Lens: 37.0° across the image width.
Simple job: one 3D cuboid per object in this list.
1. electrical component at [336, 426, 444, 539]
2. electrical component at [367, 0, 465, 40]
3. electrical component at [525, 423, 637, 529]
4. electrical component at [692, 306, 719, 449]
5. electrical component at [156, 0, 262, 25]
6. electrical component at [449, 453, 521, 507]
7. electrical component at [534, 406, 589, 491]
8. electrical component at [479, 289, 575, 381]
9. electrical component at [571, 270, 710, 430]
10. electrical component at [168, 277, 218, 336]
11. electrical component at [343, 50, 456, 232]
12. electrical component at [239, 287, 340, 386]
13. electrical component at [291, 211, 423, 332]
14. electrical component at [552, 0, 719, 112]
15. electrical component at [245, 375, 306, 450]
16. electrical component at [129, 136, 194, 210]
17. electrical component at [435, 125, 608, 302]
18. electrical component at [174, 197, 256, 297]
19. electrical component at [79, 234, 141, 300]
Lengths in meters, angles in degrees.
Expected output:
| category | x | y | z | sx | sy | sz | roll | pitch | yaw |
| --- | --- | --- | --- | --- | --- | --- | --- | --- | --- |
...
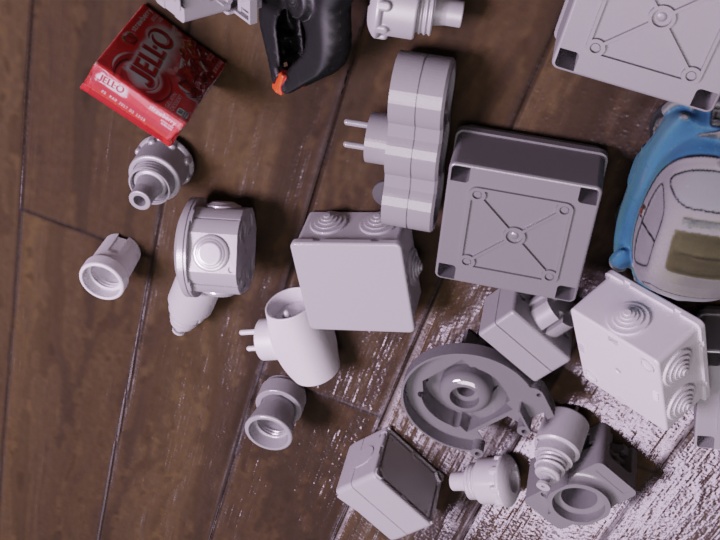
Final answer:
| category | x | y | z | sx | sy | sz | roll | pitch | yaw |
| --- | --- | --- | --- | --- | --- | --- | --- | --- | --- |
| electrical component | 0.030 | 0.205 | 1.006 | 0.061 | 0.061 | 0.096 | -32 | 114 | 34 |
| electrical component | 0.037 | -0.173 | 0.707 | 0.062 | 0.048 | 0.048 | 9 | 131 | 0 |
| electrical component | 0.194 | 0.185 | 0.945 | 0.050 | 0.055 | 0.089 | 40 | 128 | -17 |
| electrical component | 0.314 | 0.086 | 0.828 | 0.109 | 0.056 | 0.108 | 2 | 129 | 15 |
| electrical component | -0.100 | -0.224 | 0.683 | 0.079 | 0.063 | 0.121 | 42 | 143 | 36 |
| electrical component | 0.113 | 0.193 | 0.985 | 0.062 | 0.048 | 0.048 | -8 | 126 | 31 |
| electrical component | 0.168 | 0.152 | 0.916 | 0.040 | 0.078 | 0.040 | 19 | 143 | 15 |
| electrical component | 0.145 | 0.037 | 0.846 | 0.066 | 0.047 | 0.077 | 40 | 127 | -17 |
| electrical component | 0.207 | 0.061 | 0.797 | 0.100 | 0.048 | 0.099 | 35 | 156 | 42 |
| electrical component | -0.146 | 0.028 | 0.927 | 0.040 | 0.040 | 0.078 | 25 | 131 | -5 |
| electrical component | 0.024 | -0.093 | 0.770 | 0.074 | 0.052 | 0.138 | 10 | 130 | 9 |
| electrical component | -0.065 | 0.058 | 0.925 | 0.079 | 0.044 | 0.077 | -5 | 127 | 21 |
| electrical component | 0.000 | 0.000 | 0.855 | 0.100 | 0.048 | 0.099 | 1 | 128 | 16 |
| electrical component | 0.185 | -0.166 | 0.659 | 0.109 | 0.056 | 0.108 | 17 | 131 | 3 |
| electrical component | -0.076 | 0.129 | 0.979 | 0.045 | 0.055 | 0.045 | 8 | 130 | 10 |
| electrical component | -0.160 | -0.071 | 0.835 | 0.048 | 0.062 | 0.048 | 8 | 130 | 10 |
| electrical component | 0.115 | -0.041 | 0.782 | 0.109 | 0.056 | 0.108 | 11 | 131 | 8 |
| electrical component | -0.115 | -0.017 | 0.856 | 0.051 | 0.080 | 0.080 | 4 | 129 | 7 |
| electrical component | -0.212 | -0.004 | 0.917 | 0.040 | 0.046 | 0.040 | 8 | 130 | 10 |
